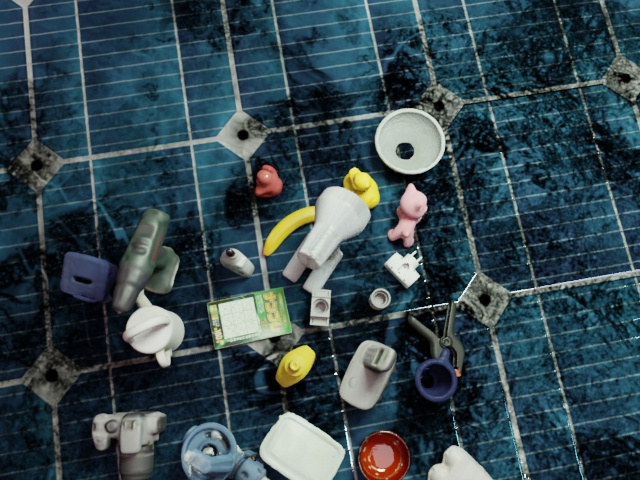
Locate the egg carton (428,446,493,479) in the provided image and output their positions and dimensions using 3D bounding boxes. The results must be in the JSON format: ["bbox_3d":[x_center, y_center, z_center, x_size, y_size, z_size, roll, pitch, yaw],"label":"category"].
[{"bbox_3d":[0.308,0.523,1.223,0.150,0.069,0.107,43,79,7],"label":"egg carton"}]

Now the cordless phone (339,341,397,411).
[{"bbox_3d":[0.109,0.286,1.209,0.094,0.185,0.148,24,78,4],"label":"cordless phone"}]

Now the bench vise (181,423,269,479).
[{"bbox_3d":[-0.189,0.438,1.146,0.207,0.220,0.121,11,77,1],"label":"bench vise"}]

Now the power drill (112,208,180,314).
[{"bbox_3d":[-0.369,0.056,1.230,0.075,0.208,0.230,12,77,1],"label":"power drill"}]

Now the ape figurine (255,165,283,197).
[{"bbox_3d":[-0.126,-0.140,1.343,0.076,0.092,0.078,36,79,6],"label":"ape figurine"}]

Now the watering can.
[{"bbox_3d":[-0.361,0.184,1.209,0.173,0.194,0.101,44,80,8],"label":"watering can"}]

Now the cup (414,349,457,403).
[{"bbox_3d":[0.250,0.295,1.258,0.091,0.095,0.118,22,78,3],"label":"cup"}]

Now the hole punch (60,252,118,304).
[{"bbox_3d":[-0.518,0.086,1.278,0.108,0.091,0.101,14,77,1],"label":"hole punch"}]

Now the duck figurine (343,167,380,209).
[{"bbox_3d":[0.101,-0.126,1.351,0.077,0.086,0.104,-35,81,-9],"label":"duck figurine"}]

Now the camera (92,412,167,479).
[{"bbox_3d":[-0.402,0.433,1.200,0.143,0.101,0.137,-2,77,-2],"label":"camera"}]

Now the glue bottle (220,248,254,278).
[{"bbox_3d":[-0.187,0.042,1.258,0.078,0.173,0.037,27,78,4],"label":"glue bottle"}]

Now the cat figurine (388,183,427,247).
[{"bbox_3d":[0.209,-0.058,1.324,0.067,0.118,0.128,17,77,2],"label":"cat figurine"}]

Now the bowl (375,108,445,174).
[{"bbox_3d":[0.213,-0.228,1.384,0.167,0.075,0.167,1,77,-2],"label":"bowl"}]

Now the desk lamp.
[{"bbox_3d":[0.012,0.004,1.254,0.118,0.213,0.203,31,78,5],"label":"desk lamp"}]
